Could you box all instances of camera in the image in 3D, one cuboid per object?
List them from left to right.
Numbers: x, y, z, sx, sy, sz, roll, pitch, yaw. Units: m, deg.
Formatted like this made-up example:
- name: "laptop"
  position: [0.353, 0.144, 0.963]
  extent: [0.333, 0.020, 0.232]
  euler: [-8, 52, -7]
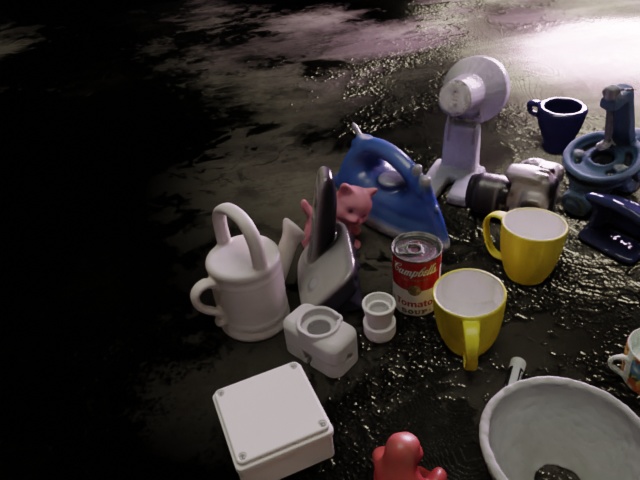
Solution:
- name: "camera"
  position: [0.321, -0.086, 0.951]
  extent: [0.136, 0.101, 0.143]
  euler: [15, 41, 26]

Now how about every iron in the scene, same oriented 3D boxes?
- name: "iron"
  position: [0.127, -0.096, 0.956]
  extent: [0.119, 0.142, 0.257]
  euler: [-26, 41, -25]

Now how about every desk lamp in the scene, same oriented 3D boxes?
- name: "desk lamp"
  position: [0.257, -0.204, 1.023]
  extent: [0.117, 0.214, 0.203]
  euler: [13, 41, 24]

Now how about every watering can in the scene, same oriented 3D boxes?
- name: "watering can"
  position: [-0.097, 0.030, 0.772]
  extent: [0.100, 0.194, 0.173]
  euler: [14, 41, 25]

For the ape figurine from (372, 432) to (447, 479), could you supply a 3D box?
- name: "ape figurine"
  position: [0.084, 0.227, 0.568]
  extent: [0.076, 0.092, 0.077]
  euler: [-32, 44, -31]

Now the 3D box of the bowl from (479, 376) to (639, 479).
- name: "bowl"
  position: [0.240, 0.222, 0.568]
  extent: [0.167, 0.075, 0.167]
  euler: [-4, 36, 3]

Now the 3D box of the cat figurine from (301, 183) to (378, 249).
- name: "cat figurine"
  position: [0.030, -0.046, 0.922]
  extent: [0.127, 0.118, 0.067]
  euler: [-2, 37, 6]

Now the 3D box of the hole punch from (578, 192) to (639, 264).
- name: "hole punch"
  position: [0.463, -0.035, 0.870]
  extent: [0.101, 0.091, 0.108]
  euler: [-26, 41, -25]

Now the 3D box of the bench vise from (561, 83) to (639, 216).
- name: "bench vise"
  position: [0.477, -0.168, 0.940]
  extent: [0.121, 0.220, 0.208]
  euler: [19, 43, 30]

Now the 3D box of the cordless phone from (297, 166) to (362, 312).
- name: "cordless phone"
  position: [0.007, 0.003, 0.802]
  extent: [0.094, 0.185, 0.147]
  euler: [-9, 37, -4]

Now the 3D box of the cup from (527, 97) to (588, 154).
- name: "cup"
  position: [0.455, -0.223, 1.121]
  extent: [0.117, 0.095, 0.092]
  euler: [27, 48, 36]
